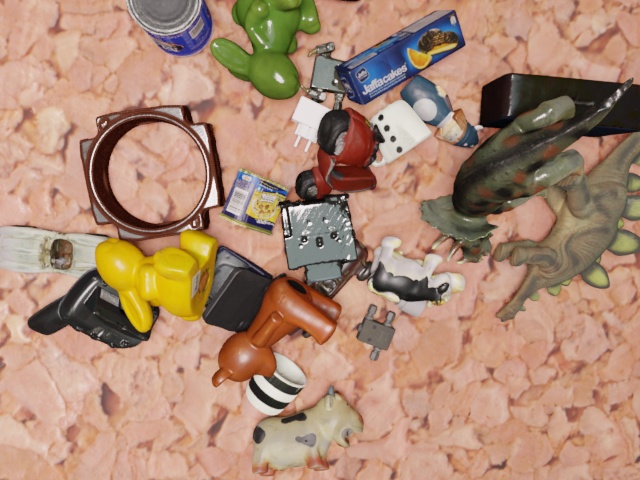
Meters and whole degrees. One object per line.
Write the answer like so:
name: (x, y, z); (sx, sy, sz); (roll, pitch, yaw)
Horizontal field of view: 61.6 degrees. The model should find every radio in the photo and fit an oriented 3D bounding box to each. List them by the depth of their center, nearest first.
radio: (0.382, -0.212, 0.863); (0.230, 0.131, 0.073); (5, 96, -5)

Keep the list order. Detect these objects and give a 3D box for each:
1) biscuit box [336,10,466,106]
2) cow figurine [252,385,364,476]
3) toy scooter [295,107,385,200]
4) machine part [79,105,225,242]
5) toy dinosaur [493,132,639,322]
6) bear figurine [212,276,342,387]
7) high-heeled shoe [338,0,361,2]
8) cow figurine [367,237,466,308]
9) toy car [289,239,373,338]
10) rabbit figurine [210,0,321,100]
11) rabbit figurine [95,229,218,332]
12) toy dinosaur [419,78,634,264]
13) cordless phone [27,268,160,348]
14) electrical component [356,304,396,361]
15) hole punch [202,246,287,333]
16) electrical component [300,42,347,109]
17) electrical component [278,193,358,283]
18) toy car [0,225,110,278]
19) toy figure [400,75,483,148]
biscuit box: (0.128, -0.289, 0.851); (0.203, 0.059, 0.062); (-32, 118, -6)
cow figurine: (-0.020, 0.325, 0.914); (0.195, 0.085, 0.127); (-13, 63, 10)
toy scooter: (0.048, -0.126, 0.857); (0.135, 0.075, 0.183); (6, 138, -22)
machine part: (-0.260, -0.104, 0.848); (0.202, 0.087, 0.200); (-8, 98, -2)
toy dinosaur: (0.453, -0.045, 0.909); (0.198, 0.105, 0.471); (28, 102, -15)
bear figurine: (-0.072, 0.159, 0.836); (0.132, 0.120, 0.195); (33, 100, 1)
high-heeled shoe: (-0.057, -0.403, 0.852); (0.249, 0.086, 0.145); (-20, 130, 15)
cow figurine: (0.161, 0.070, 0.883); (0.167, 0.068, 0.098); (23, 62, -8)
toy car: (0.003, 0.080, 0.910); (0.089, 0.053, 0.202); (44, 91, -11)
rabbit figurine: (-0.083, -0.294, 0.810); (0.159, 0.121, 0.170); (-5, 82, 13)
rabbit figurine: (-0.253, 0.051, 0.811); (0.173, 0.122, 0.162); (15, 126, 2)
toy dinosaur: (0.260, -0.090, 0.783); (0.192, 0.404, 0.131); (-30, 72, -12)
cordless phone: (-0.373, 0.134, 0.876); (0.184, 0.089, 0.146); (-26, 135, 23)
electrical component: (0.095, 0.163, 0.941); (0.063, 0.021, 0.094); (20, 96, -7)
hole punch: (-0.142, 0.084, 0.887); (0.115, 0.092, 0.142); (32, 92, -45)
electrical component: (0.011, -0.265, 0.870); (0.078, 0.045, 0.102); (16, 96, -5)
electrical component: (-0.002, -0.003, 0.848); (0.115, 0.058, 0.134); (-10, 99, -1)
toy car: (-0.423, 0.020, 0.864); (0.202, 0.056, 0.073); (6, 97, -6)
toy figure: (0.200, -0.203, 0.887); (0.154, 0.064, 0.058); (43, 73, -4)
